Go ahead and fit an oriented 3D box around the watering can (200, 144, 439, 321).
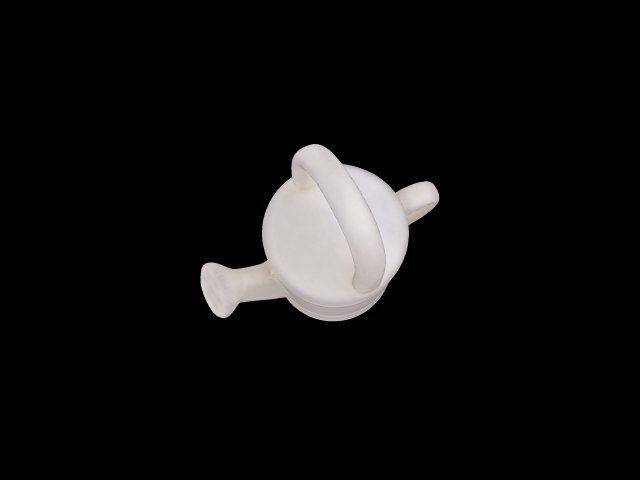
[{"bbox_3d":[0.005,0.003,0.400,0.101,0.194,0.173,40,80,9],"label":"watering can"}]
